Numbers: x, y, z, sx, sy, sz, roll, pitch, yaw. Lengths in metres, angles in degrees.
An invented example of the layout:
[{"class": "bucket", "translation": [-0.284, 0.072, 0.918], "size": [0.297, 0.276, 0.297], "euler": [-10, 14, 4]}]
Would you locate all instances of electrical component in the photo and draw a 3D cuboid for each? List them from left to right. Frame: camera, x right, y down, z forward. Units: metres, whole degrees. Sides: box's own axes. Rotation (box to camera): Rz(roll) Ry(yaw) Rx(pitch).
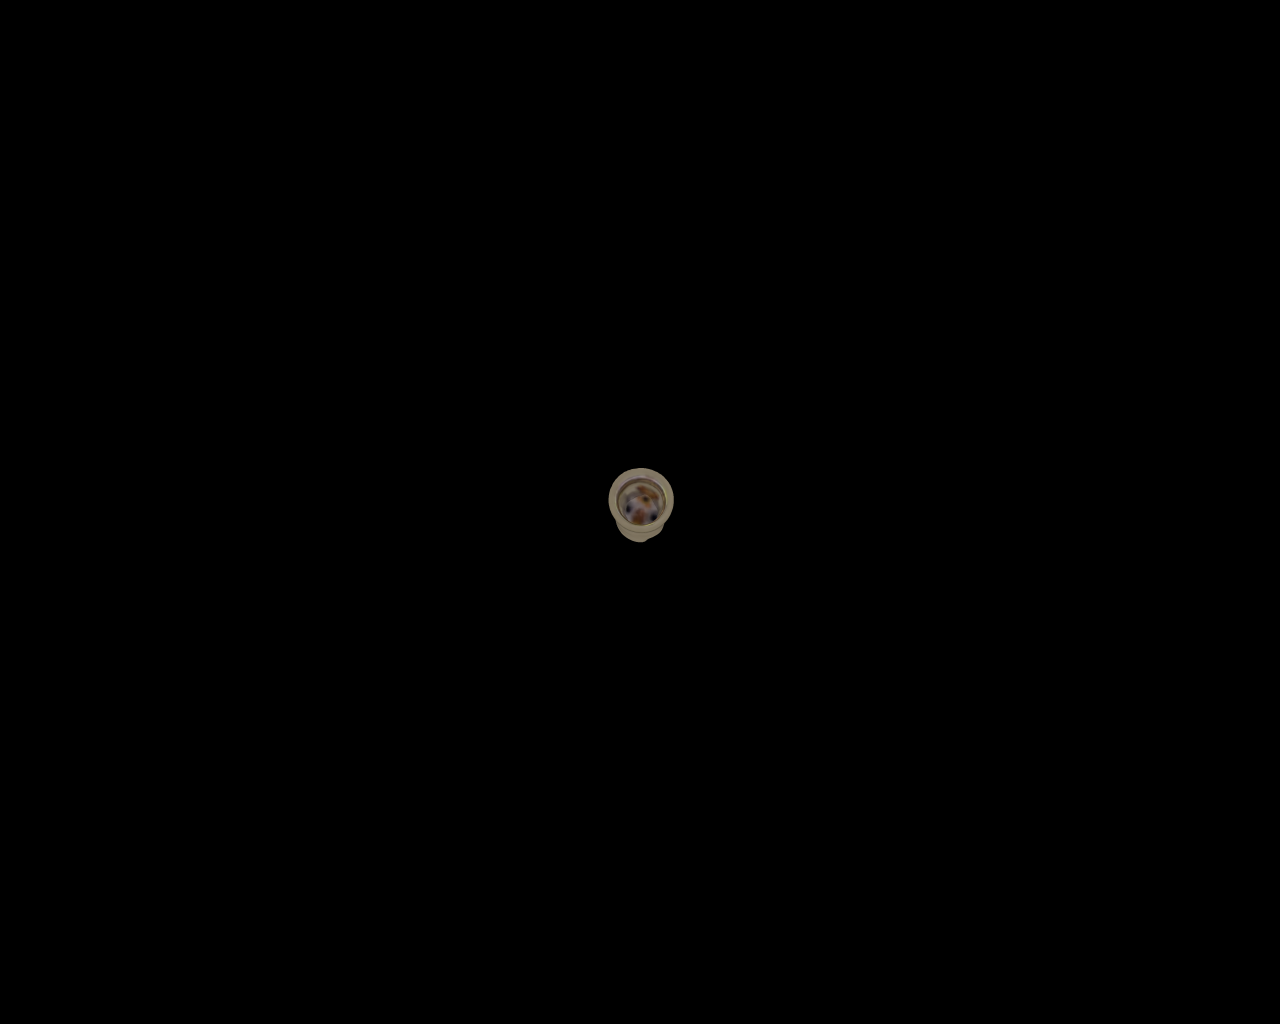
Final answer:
[{"class": "electrical component", "translation": [0.001, -0.003, 0.650], "size": [0.040, 0.040, 0.046], "euler": [0, -16, 0]}]
